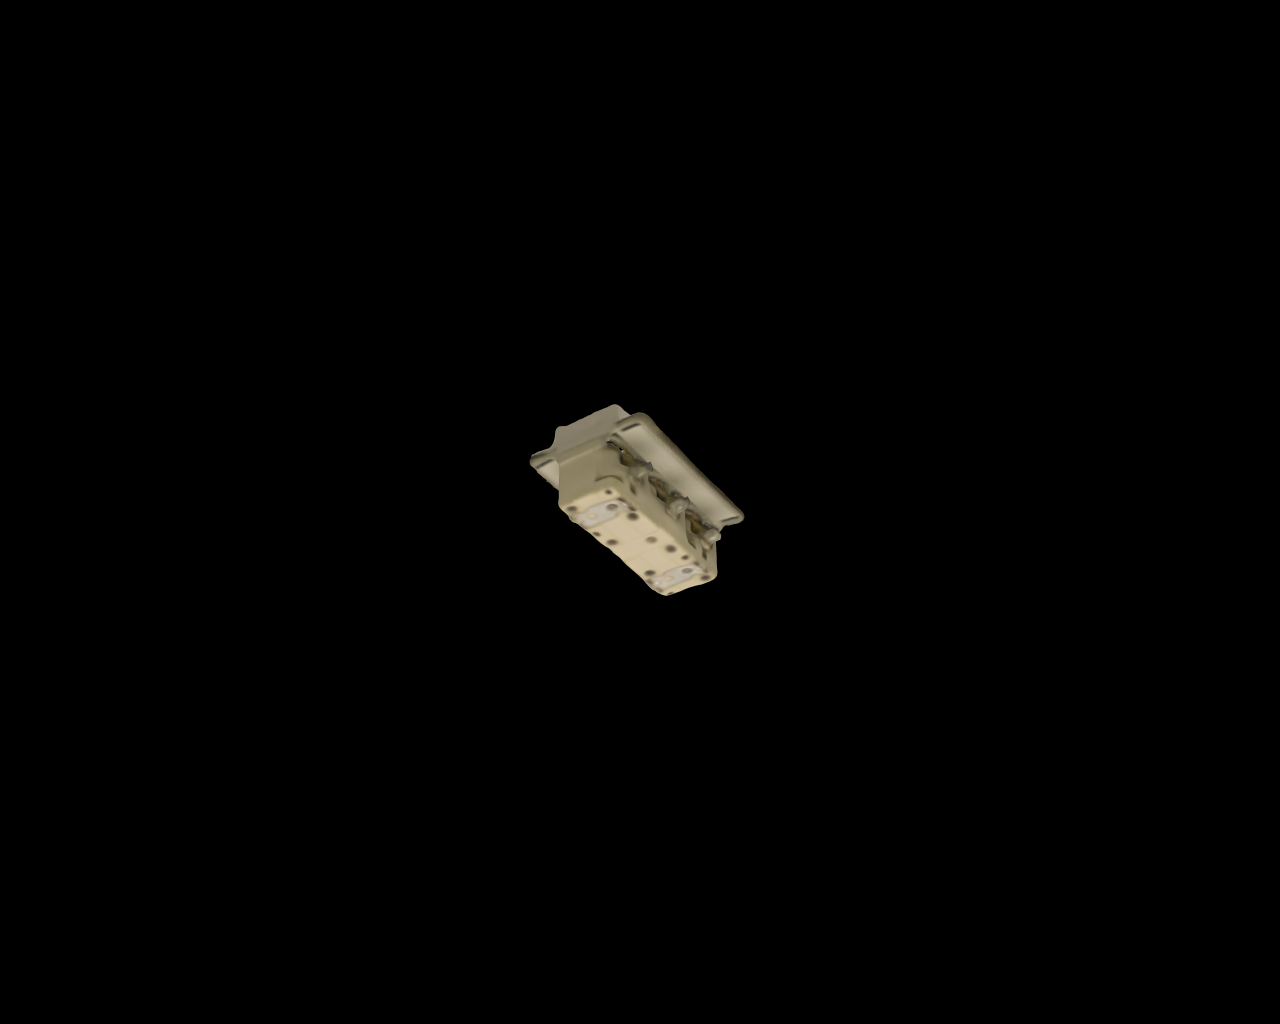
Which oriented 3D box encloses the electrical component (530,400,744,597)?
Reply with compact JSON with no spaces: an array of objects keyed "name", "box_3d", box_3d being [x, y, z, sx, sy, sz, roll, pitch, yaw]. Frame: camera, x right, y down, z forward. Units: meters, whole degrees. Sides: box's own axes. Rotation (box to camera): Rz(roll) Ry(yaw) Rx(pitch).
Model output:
[{"name":"electrical component","box_3d":[0.001,-0.003,0.650,0.078,0.063,0.121,-20,-40,25]}]
